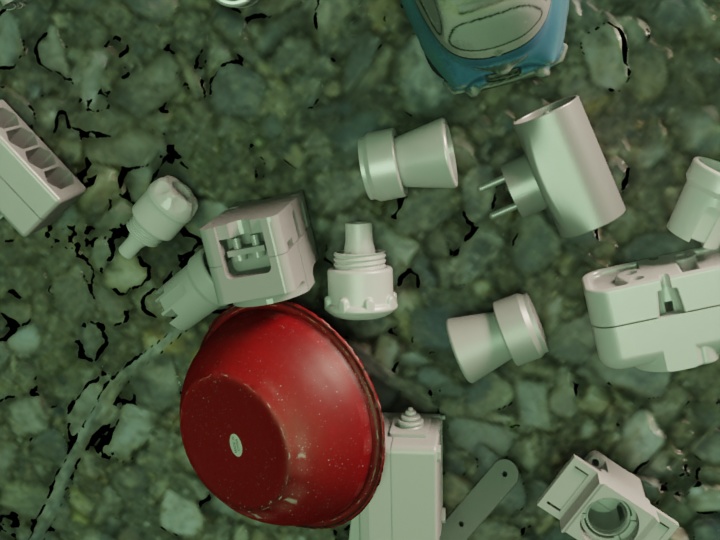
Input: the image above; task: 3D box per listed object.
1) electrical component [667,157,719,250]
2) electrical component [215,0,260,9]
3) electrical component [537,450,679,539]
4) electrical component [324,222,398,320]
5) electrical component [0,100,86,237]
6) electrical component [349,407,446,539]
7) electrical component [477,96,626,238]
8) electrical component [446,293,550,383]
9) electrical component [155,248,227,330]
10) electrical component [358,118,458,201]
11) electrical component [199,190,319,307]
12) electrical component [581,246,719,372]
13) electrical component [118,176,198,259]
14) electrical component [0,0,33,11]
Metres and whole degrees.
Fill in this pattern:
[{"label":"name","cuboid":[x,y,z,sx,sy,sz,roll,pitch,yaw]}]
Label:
[{"label":"electrical component","cuboid":[0.214,-0.041,0.660,0.040,0.040,0.046,21,112,2]},{"label":"electrical component","cuboid":[-0.078,-0.177,0.653,0.035,0.061,0.035,2,105,7]},{"label":"electrical component","cuboid":[0.161,0.153,0.703,0.081,0.064,0.042,34,107,-1]},{"label":"electrical component","cuboid":[0.000,0.000,0.698,0.048,0.048,0.062,-1,97,8]},{"label":"electrical component","cuboid":[-0.243,-0.056,0.714,0.076,0.047,0.083,-41,96,15]},{"label":"electrical component","cuboid":[0.025,0.137,0.719,0.061,0.061,0.096,1,104,8]},{"label":"electrical component","cuboid":[0.113,-0.057,0.667,0.079,0.043,0.077,-23,100,13]},{"label":"electrical component","cuboid":[0.089,0.043,0.695,0.055,0.045,0.045,-22,100,12]},{"label":"electrical component","cuboid":[-0.109,0.014,0.718,0.046,0.040,0.040,-36,97,20]},{"label":"electrical component","cuboid":[0.030,-0.069,0.675,0.055,0.045,0.045,-10,103,11]},{"label":"electrical component","cuboid":[-0.061,-0.012,0.678,0.050,0.089,0.055,-11,102,10]},{"label":"electrical component","cuboid":[0.192,0.026,0.672,0.095,0.053,0.059,-13,102,11]},{"label":"electrical component","cuboid":[-0.137,-0.032,0.713,0.035,0.035,0.061,43,108,-4]},{"label":"electrical component","cuboid":[-0.214,-0.202,0.677,0.081,0.042,0.063,-22,104,13]}]
